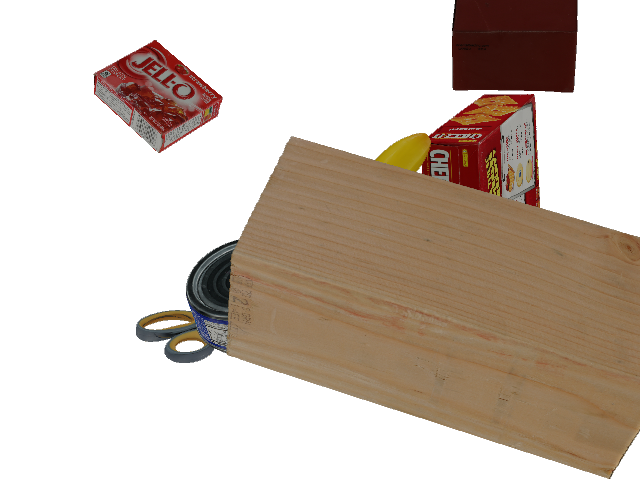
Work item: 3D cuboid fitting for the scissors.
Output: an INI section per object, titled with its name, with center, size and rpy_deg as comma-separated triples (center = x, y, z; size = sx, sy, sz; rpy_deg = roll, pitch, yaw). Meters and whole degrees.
[scissors]
center = -0.096, 0.092, 1.149
size = 0.201, 0.016, 0.096
rpy_deg = -6, 31, -22

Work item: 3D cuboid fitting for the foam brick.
[foam brick]
center = 0.123, -0.130, 0.678
size = 0.078, 0.051, 0.053
rpy_deg = 3, -37, 10

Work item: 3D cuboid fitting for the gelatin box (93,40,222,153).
[gelatin box]
center = -0.143, -0.128, 0.937
size = 0.073, 0.089, 0.030
rpy_deg = -38, -18, -34

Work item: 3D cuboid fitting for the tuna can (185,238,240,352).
[tuna can]
center = -0.047, 0.035, 0.725
size = 0.086, 0.034, 0.086
rpy_deg = -9, 38, 7

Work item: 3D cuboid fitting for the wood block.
[wood block]
center = 0.064, 0.033, 0.547
size = 0.206, 0.090, 0.090
rpy_deg = 17, -40, 8

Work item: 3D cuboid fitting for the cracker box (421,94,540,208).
[cracker box]
center = 0.176, -0.056, 1.150
size = 0.072, 0.164, 0.213
rpy_deg = 3, 21, 26

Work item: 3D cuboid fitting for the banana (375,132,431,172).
[banana]
center = 0.060, -0.024, 0.912
size = 0.069, 0.197, 0.037
rpy_deg = 10, -42, -6
